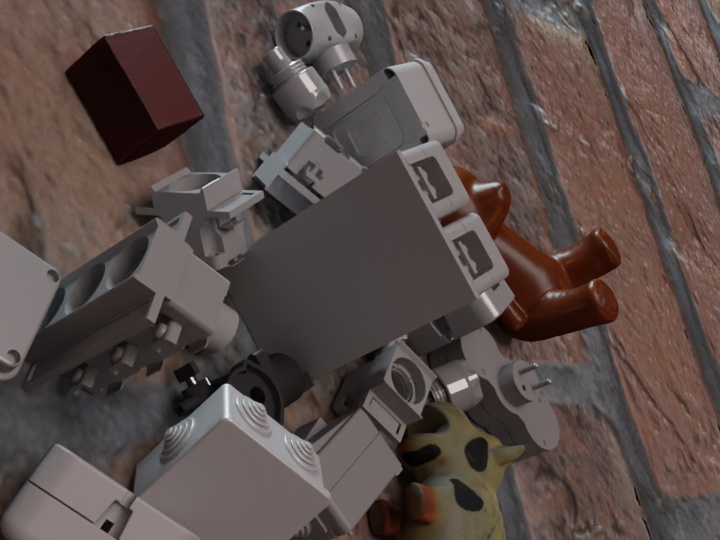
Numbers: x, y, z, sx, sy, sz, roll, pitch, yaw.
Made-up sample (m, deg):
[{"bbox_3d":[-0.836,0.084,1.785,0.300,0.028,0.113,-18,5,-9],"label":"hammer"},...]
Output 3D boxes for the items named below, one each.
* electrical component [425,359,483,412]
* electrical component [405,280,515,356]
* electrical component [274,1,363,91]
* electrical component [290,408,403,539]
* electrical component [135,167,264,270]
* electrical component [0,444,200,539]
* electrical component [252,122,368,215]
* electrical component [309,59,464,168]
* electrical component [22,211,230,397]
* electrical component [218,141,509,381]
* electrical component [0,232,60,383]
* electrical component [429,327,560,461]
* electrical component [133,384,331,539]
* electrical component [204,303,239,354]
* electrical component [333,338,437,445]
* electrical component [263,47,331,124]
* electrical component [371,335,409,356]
[{"bbox_3d":[0.065,0.101,0.874,0.062,0.043,0.043,-21,82,-21],"label":"electrical component"},{"bbox_3d":[0.071,0.023,0.890,0.059,0.095,0.054,56,38,-6],"label":"electrical component"},{"bbox_3d":[-0.028,-0.196,0.960,0.077,0.043,0.079,-22,84,-53],"label":"electrical component"},{"bbox_3d":[-0.028,0.143,0.729,0.061,0.062,0.096,56,38,-6],"label":"electrical component"},{"bbox_3d":[-0.108,-0.035,0.743,0.042,0.081,0.063,-41,128,-51],"label":"electrical component"},{"bbox_3d":[-0.144,0.145,0.584,0.095,0.054,0.059,37,72,-10],"label":"electrical component"},{"bbox_3d":[-0.016,-0.058,0.859,0.121,0.063,0.079,38,3,-26],"label":"electrical component"},{"bbox_3d":[0.022,-0.119,0.912,0.057,0.113,0.078,-24,86,-49],"label":"electrical component"},{"bbox_3d":[-0.138,0.026,0.630,0.063,0.121,0.078,40,42,-29],"label":"electrical component"},{"bbox_3d":[0.000,0.000,0.750,0.060,0.186,0.105,-27,88,-52],"label":"electrical component"},{"bbox_3d":[-0.231,0.010,0.587,0.113,0.057,0.078,39,43,-26],"label":"electrical component"},{"bbox_3d":[0.130,0.100,0.926,0.138,0.074,0.052,49,39,-15],"label":"electrical component"},{"bbox_3d":[-0.079,0.129,0.652,0.100,0.100,0.048,42,13,-22],"label":"electrical component"},{"bbox_3d":[-0.114,0.028,0.723,0.065,0.044,0.044,38,43,-34],"label":"electrical component"},{"bbox_3d":[0.017,0.092,0.811,0.042,0.064,0.081,47,40,-18],"label":"electrical component"},{"bbox_3d":[-0.056,-0.158,0.905,0.062,0.043,0.043,54,38,-6],"label":"electrical component"},{"bbox_3d":[0.019,0.051,0.860,0.040,0.040,0.078,-8,74,-51],"label":"electrical component"}]
